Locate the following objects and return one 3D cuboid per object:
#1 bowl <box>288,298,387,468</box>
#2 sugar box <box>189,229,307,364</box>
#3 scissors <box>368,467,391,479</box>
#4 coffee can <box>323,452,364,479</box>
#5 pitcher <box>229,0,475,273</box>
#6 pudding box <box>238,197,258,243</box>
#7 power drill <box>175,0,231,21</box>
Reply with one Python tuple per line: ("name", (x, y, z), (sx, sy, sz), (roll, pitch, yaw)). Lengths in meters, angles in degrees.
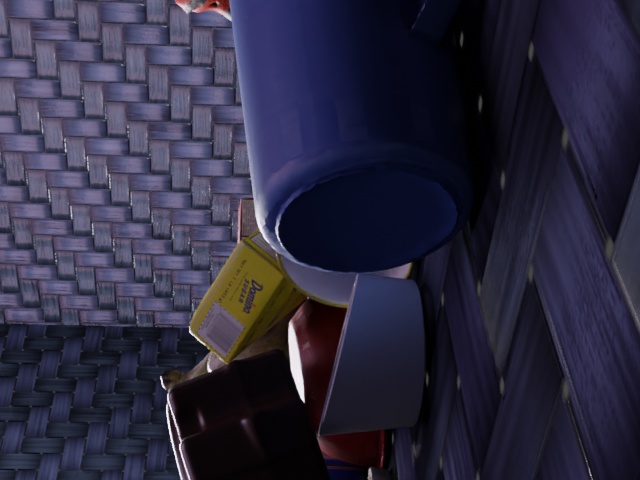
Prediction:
("bowl", (0.009, 0.104, 0.825), (0.162, 0.055, 0.162), (173, 90, -83))
("sugar box", (-0.020, 0.016, 0.793), (0.093, 0.048, 0.176), (-56, -13, 32))
("scissors", (0.043, 0.258, 0.732), (0.096, 0.016, 0.202), (109, 162, -74))
("coffee can", (-0.013, 0.249, 0.885), (0.103, 0.102, 0.140), (107, 164, -74))
("pitcher", (0.019, -0.113, 0.571), (0.149, 0.145, 0.243), (77, -174, -57))
("pudding box", (-0.025, 0.005, 1.048), (0.039, 0.113, 0.090), (-71, -17, -88))
("power drill", (-0.043, -0.240, 1.022), (0.057, 0.187, 0.184), (-37, 39, 41))
